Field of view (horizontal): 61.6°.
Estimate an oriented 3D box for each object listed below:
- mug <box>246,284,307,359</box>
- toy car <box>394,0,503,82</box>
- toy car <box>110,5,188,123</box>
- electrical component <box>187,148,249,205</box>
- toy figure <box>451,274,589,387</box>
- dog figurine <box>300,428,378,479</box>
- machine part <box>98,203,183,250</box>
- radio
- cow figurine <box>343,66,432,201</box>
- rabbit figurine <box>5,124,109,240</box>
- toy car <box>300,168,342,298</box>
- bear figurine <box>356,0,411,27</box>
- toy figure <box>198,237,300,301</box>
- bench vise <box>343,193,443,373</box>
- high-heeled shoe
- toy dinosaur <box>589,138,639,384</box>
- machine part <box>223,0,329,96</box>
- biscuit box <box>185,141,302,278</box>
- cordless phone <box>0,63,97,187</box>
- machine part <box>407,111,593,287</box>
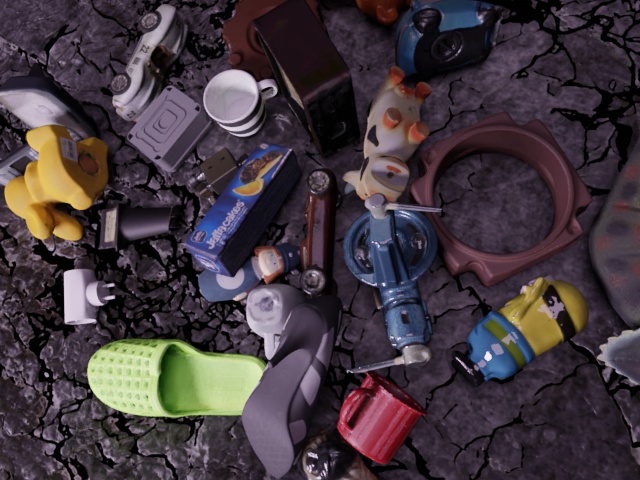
[{"bbox_3d":[-0.065,0.107,0.730,0.081,0.107,0.109,4,75,12],"label":"mug"},{"bbox_3d":[0.178,-0.312,0.793,0.162,0.109,0.103,-16,57,-3],"label":"toy car"},{"bbox_3d":[-0.278,-0.287,0.878,0.056,0.073,0.201,18,80,14],"label":"toy car"},{"bbox_3d":[-0.147,-0.096,0.828,0.102,0.045,0.078,-40,45,-4],"label":"electrical component"},{"bbox_3d":[0.255,0.119,0.686,0.180,0.082,0.089,-40,85,-6],"label":"toy figure"},{"bbox_3d":[0.031,0.355,0.669,0.191,0.121,0.172,34,81,30],"label":"dog figurine"},{"bbox_3d":[-0.281,-0.026,0.837,0.139,0.039,0.084,-10,67,9],"label":"machine part"},{"bbox_3d":[-0.009,-0.209,0.735,0.073,0.229,0.131,-31,78,2],"label":"radio"},{"bbox_3d":[0.093,-0.132,0.751,0.085,0.127,0.195,20,52,-13],"label":"cow figurine"},{"bbox_3d":[-0.421,-0.077,0.850,0.173,0.122,0.162,-19,83,20],"label":"rabbit figurine"},{"bbox_3d":[-0.002,-0.002,0.755,0.053,0.089,0.202,2,79,10],"label":"toy car"},{"bbox_3d":[0.053,-0.418,0.826,0.196,0.131,0.120,29,56,21],"label":"bear figurine"},{"bbox_3d":[-0.097,0.044,0.779,0.154,0.058,0.064,-21,111,3],"label":"toy figure"},{"bbox_3d":[0.088,0.035,0.663,0.129,0.240,0.223,-2,60,13],"label":"bench vise"},{"bbox_3d":[-0.025,0.189,0.706,0.086,0.145,0.248,23,126,25],"label":"high-heeled shoe"},{"bbox_3d":[0.412,0.028,0.666,0.192,0.131,0.405,-16,68,6],"label":"toy dinosaur"},{"bbox_3d":[-0.070,-0.321,0.860,0.179,0.056,0.179,-2,75,9],"label":"machine part"},{"bbox_3d":[-0.104,-0.047,0.766,0.059,0.062,0.202,20,63,25],"label":"biscuit box"},{"bbox_3d":[-0.465,-0.171,0.845,0.184,0.146,0.089,-39,65,-4],"label":"cordless phone"},{"bbox_3d":[0.237,-0.055,0.727,0.201,0.087,0.201,-26,73,1],"label":"machine part"}]
